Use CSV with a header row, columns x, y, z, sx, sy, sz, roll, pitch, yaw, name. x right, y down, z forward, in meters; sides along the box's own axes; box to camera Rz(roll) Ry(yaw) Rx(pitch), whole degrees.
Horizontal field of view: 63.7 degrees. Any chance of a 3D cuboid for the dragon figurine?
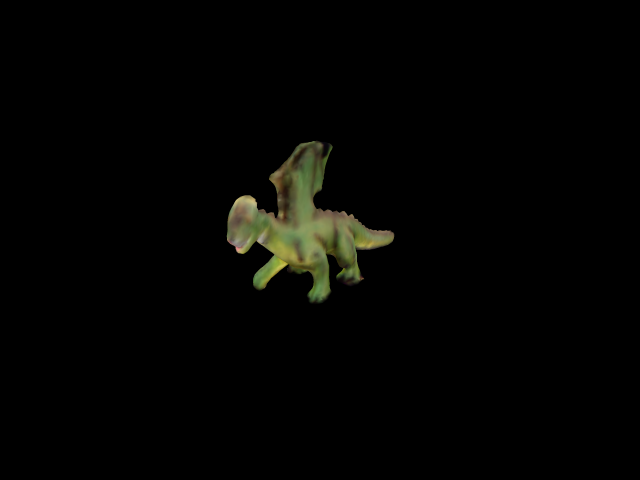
x,y,z,sx,sy,sz,roll,pitch,yaw,name
0.003,-0.043,0.850,0.123,0.238,0.415,18,29,36,dragon figurine
